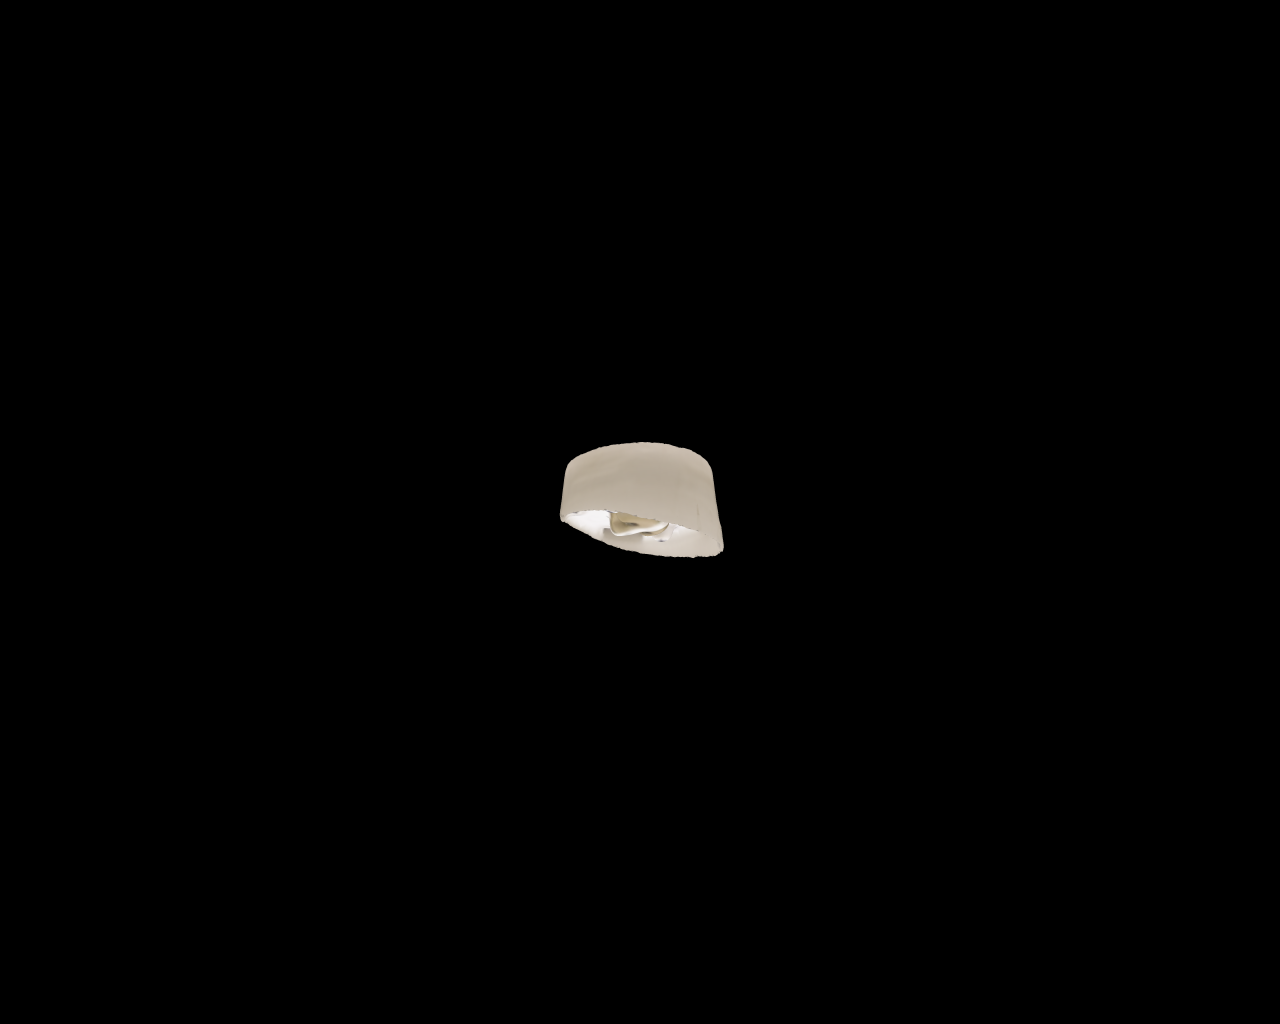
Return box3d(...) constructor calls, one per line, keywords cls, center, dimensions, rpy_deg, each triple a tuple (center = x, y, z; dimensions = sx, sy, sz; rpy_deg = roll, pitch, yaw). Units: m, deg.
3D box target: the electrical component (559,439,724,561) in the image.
box3d(cls="electrical component", center=(0.001, -0.003, 0.650), dimensions=(0.099, 0.064, 0.099), rpy_deg=(0, -21, 0))
